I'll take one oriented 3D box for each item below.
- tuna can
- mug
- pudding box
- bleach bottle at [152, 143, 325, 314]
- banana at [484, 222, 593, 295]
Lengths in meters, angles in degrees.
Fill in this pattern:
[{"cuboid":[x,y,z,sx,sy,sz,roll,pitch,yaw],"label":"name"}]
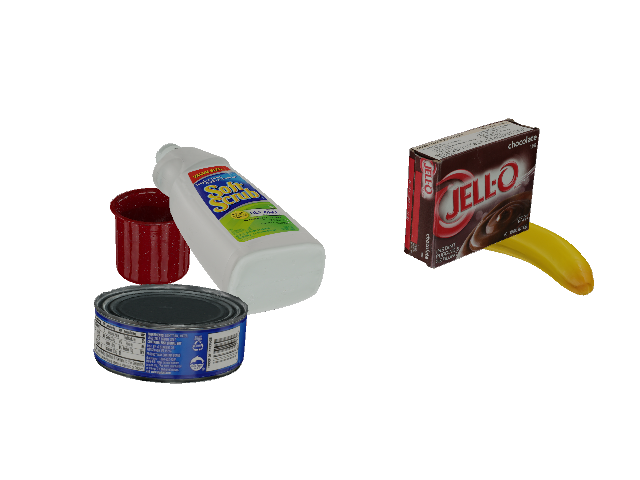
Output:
[{"cuboid":[-0.084,0.051,0.600,0.086,0.034,0.086,4,12,-1],"label":"tuna can"},{"cuboid":[-0.193,-0.007,1.189,0.093,0.081,0.117,-18,34,-37],"label":"mug"},{"cuboid":[0.118,-0.039,0.832,0.113,0.090,0.039,-21,35,-35],"label":"pudding box"},{"cuboid":[-0.100,-0.026,1.018,0.102,0.068,0.251,-10,35,-32],"label":"bleach bottle"},{"cuboid":[0.191,0.009,1.029,0.198,0.037,0.069,19,48,44],"label":"banana"}]
